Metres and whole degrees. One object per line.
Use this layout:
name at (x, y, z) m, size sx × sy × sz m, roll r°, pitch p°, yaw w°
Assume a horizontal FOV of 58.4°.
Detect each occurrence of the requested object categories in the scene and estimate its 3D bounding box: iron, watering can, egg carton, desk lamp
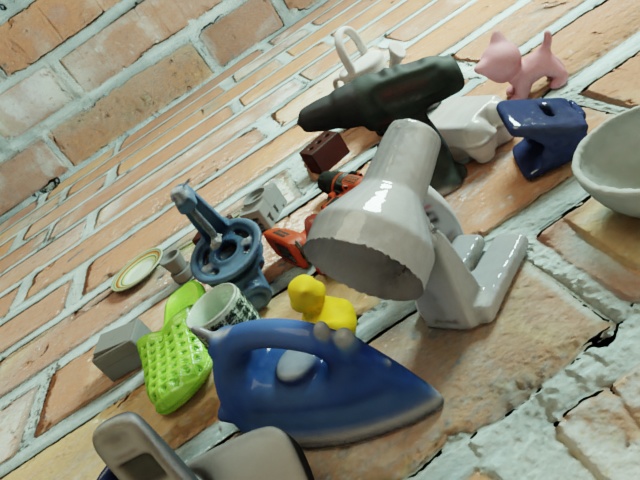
iron at (-0.016, 0.127, 0.592) m, size 0.257 × 0.142 × 0.119 m, roll -13°, pitch 35°, yaw 35°
watering can at (0.096, -0.348, 1.164) m, size 0.172 × 0.194 × 0.101 m, roll -23°, pitch 30°, yaw 20°
egg carton at (0.223, -0.171, 0.881) m, size 0.107 × 0.069 × 0.149 m, roll -45°, pitch 29°, yaw -19°
desk lamp at (0.101, -0.002, 0.591) m, size 0.117 × 0.214 × 0.203 m, roll -1°, pitch 42°, yaw 46°

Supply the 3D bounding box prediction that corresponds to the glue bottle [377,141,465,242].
glue bottle at (0.111, -0.049, 0.699) m, size 0.078 × 0.173 × 0.037 m, roll -31°, pitch 28°, yaw 6°

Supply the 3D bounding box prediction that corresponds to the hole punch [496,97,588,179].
hole punch at (0.294, -0.151, 0.751) m, size 0.101 × 0.091 × 0.108 m, roll -24°, pitch 29°, yaw 18°

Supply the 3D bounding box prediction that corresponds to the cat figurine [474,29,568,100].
cat figurine at (0.313, -0.283, 0.910) m, size 0.127 × 0.118 × 0.067 m, roll -22°, pitch 30°, yaw 22°

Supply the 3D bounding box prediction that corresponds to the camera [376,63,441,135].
camera at (0.143, -0.257, 1.071) m, size 0.142 × 0.101 × 0.137 m, roll -19°, pitch 32°, yaw 28°

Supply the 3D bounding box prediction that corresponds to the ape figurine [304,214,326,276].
ape figurine at (0.007, 0.003, 0.816) m, size 0.078 × 0.092 × 0.076 m, roll -44°, pitch 29°, yaw -17°

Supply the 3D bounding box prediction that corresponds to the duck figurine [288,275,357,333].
duck figurine at (-0.005, 0.083, 0.710) m, size 0.077 × 0.086 × 0.104 m, roll -36°, pitch 28°, yaw -3°

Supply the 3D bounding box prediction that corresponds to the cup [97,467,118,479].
cup at (-0.182, 0.279, 0.583) m, size 0.118 × 0.095 × 0.091 m, roll -42°, pitch 29°, yaw -15°

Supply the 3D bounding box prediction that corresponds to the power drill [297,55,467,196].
power drill at (0.111, -0.149, 0.818) m, size 0.229 × 0.209 × 0.075 m, roll -29°, pitch 28°, yaw 11°

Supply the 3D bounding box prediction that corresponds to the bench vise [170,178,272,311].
bench vise at (-0.168, -0.004, 0.880) m, size 0.122 × 0.220 × 0.206 m, roll -43°, pitch 29°, yaw -16°

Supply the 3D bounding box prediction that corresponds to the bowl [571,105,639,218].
bowl at (0.352, -0.073, 0.582) m, size 0.167 × 0.075 × 0.167 m, roll -26°, pitch 29°, yaw 16°

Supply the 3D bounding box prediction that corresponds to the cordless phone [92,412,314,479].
cordless phone at (-0.098, 0.207, 0.508) m, size 0.147 × 0.185 × 0.094 m, roll -31°, pitch 28°, yaw 7°
